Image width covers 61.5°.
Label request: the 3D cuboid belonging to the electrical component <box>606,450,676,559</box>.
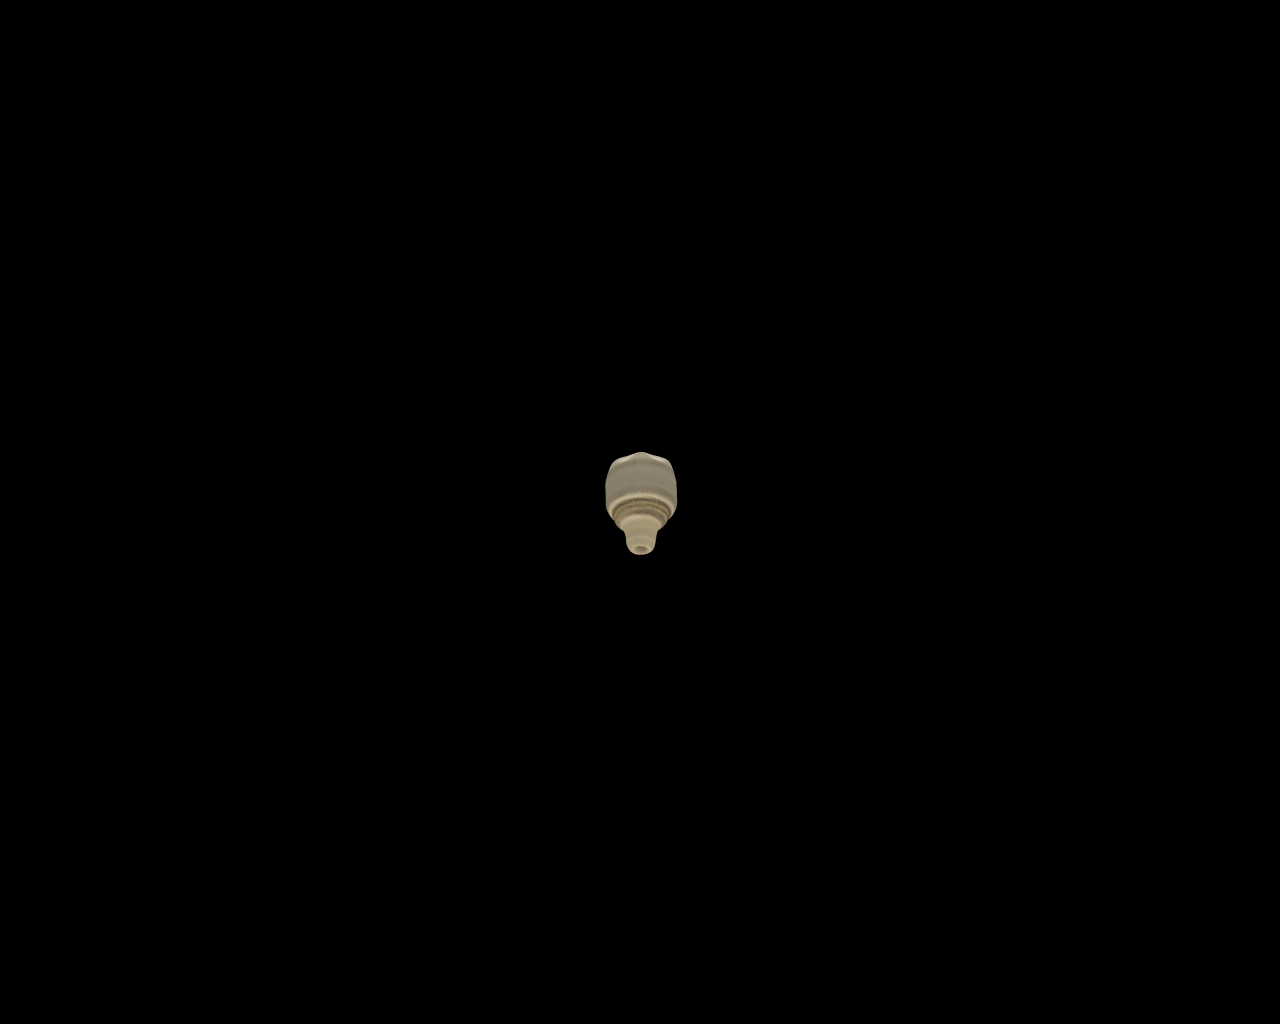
[{"bbox_3d":[0.001,-0.003,0.650,0.043,0.062,0.043,0,-33,0],"label":"electrical component"}]
